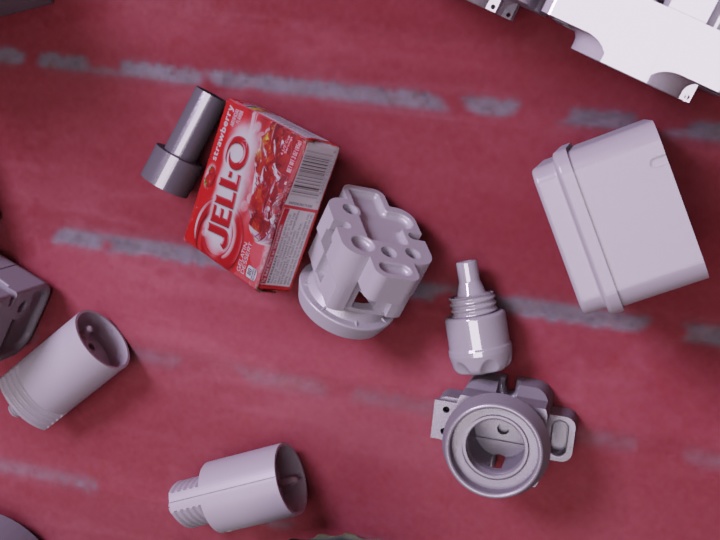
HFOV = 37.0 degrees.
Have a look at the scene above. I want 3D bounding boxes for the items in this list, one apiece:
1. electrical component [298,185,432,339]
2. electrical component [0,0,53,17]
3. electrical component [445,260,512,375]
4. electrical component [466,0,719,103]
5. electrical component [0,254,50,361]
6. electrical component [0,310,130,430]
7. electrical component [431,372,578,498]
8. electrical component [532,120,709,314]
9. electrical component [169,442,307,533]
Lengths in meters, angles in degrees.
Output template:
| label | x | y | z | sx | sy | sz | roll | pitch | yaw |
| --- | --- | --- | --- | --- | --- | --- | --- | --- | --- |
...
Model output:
| label | x | y | z | sx | sy | sz | roll | pitch | yaw |
| --- | --- | --- | --- | --- | --- | --- | --- | --- | --- |
| electrical component | 0.000 | 0.000 | 0.587 | 0.058 | 0.078 | 0.057 | 8 | 128 | -26 |
| electrical component | -0.250 | -0.170 | 0.582 | 0.089 | 0.150 | 0.061 | -9 | 97 | 16 |
| electrical component | 0.063 | 0.025 | 0.591 | 0.035 | 0.035 | 0.061 | -8 | 94 | 16 |
| electrical component | 0.098 | -0.142 | 0.516 | 0.186 | 0.105 | 0.060 | 27 | 105 | 9 |
| electrical component | -0.239 | 0.022 | 0.640 | 0.059 | 0.095 | 0.053 | 30 | 106 | 8 |
| electrical component | -0.186 | 0.065 | 0.660 | 0.081 | 0.043 | 0.043 | -37 | 88 | 18 |
| electrical component | 0.076 | 0.090 | 0.587 | 0.078 | 0.057 | 0.058 | 8 | 101 | 14 |
| electrical component | 0.125 | -0.028 | 0.525 | 0.057 | 0.113 | 0.078 | -20 | 93 | 14 |
| electrical component | -0.077 | 0.133 | 0.643 | 0.081 | 0.043 | 0.043 | -17 | 95 | 17 |
